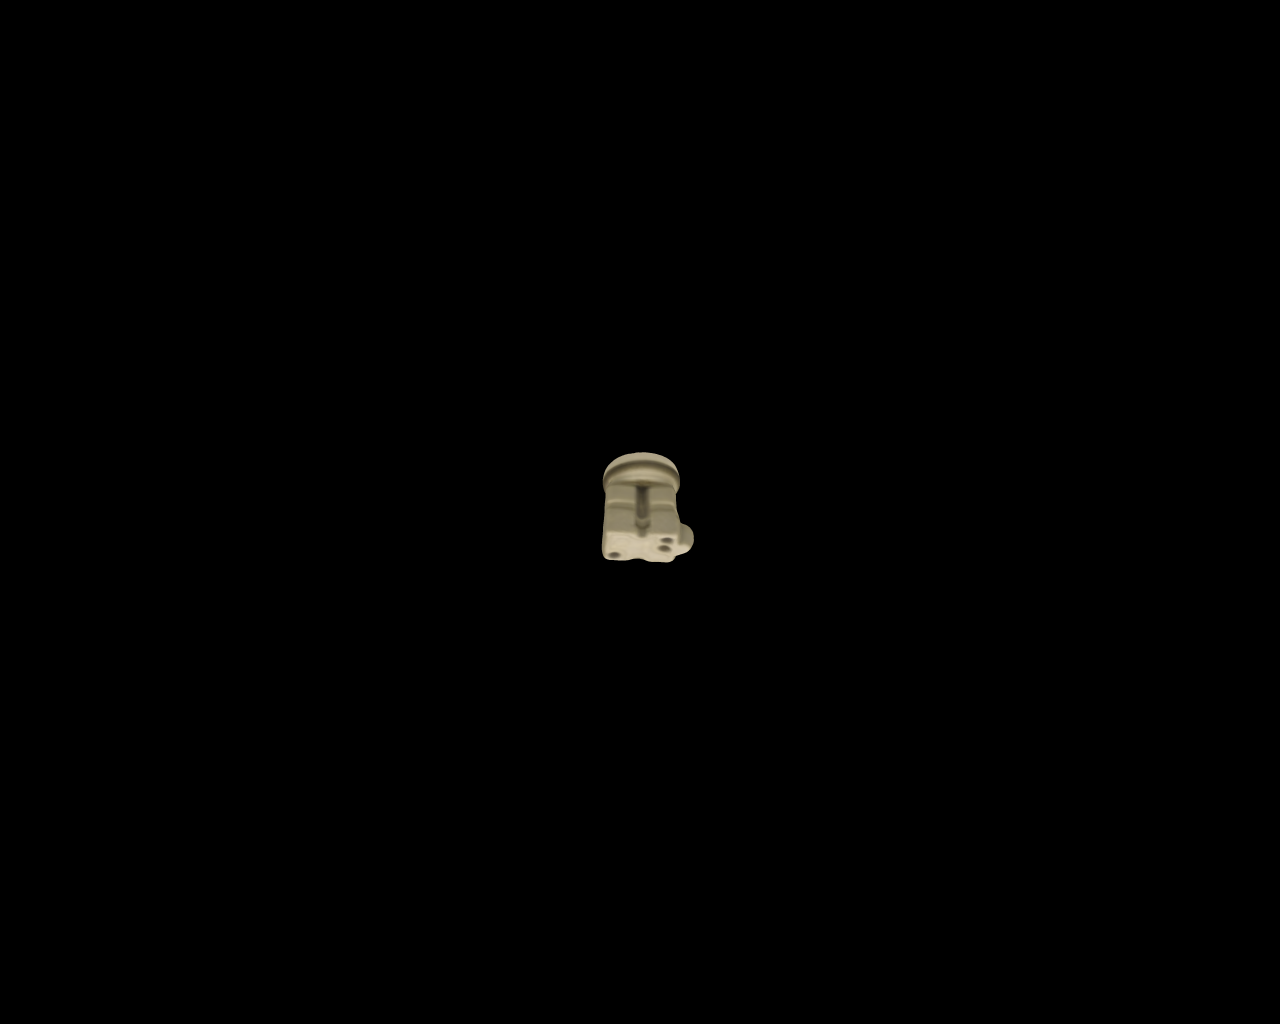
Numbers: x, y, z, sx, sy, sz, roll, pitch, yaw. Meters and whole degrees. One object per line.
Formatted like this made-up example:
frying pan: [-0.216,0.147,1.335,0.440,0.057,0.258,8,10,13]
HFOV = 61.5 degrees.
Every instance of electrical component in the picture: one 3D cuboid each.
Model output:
electrical component: [0.001,-0.003,0.650,0.066,0.055,0.048,3,-32,-5]
